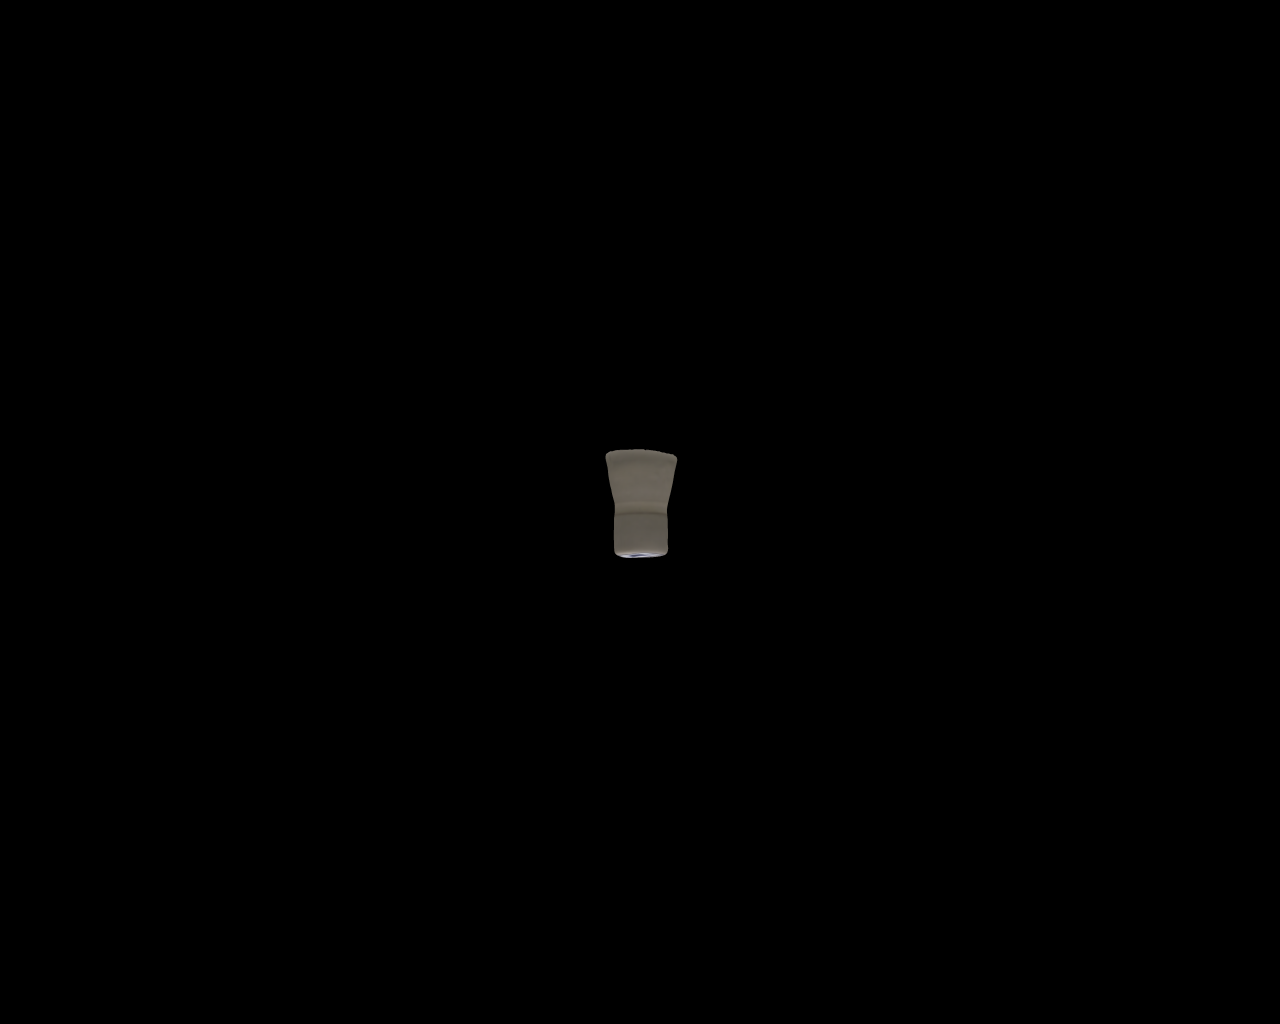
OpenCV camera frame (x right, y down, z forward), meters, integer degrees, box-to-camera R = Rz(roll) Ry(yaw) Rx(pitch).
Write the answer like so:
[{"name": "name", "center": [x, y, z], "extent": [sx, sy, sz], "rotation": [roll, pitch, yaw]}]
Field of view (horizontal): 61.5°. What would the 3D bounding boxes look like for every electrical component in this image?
[{"name": "electrical component", "center": [0.001, -0.003, 0.650], "extent": [0.044, 0.065, 0.044], "rotation": [0, -8, 0]}]
